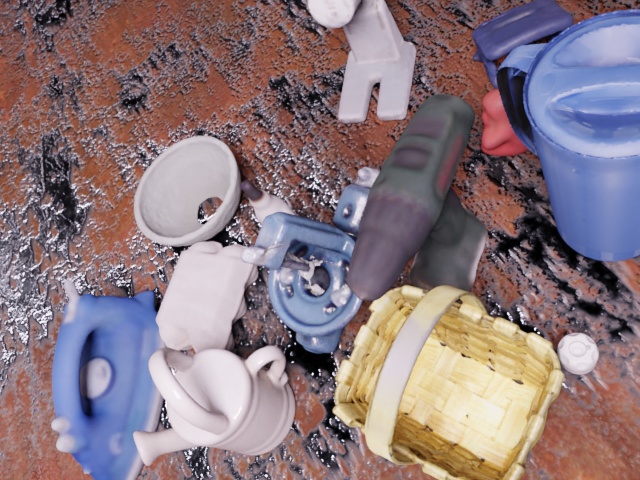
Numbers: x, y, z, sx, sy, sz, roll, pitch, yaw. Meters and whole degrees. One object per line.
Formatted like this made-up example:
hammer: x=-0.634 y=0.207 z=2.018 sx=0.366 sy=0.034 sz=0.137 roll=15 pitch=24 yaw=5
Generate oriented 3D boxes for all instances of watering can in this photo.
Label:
watering can: x=-0.115 y=0.172 z=0.600 sx=0.100 sy=0.195 sz=0.173 roll=26 pitch=79 yaw=32

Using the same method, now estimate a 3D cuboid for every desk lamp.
desk lamp: x=0.054 y=-0.294 z=0.733 sx=0.117 sy=0.214 sz=0.203 roll=-1 pitch=66 yaw=25

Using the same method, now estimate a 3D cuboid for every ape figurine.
ape figurine: x=0.212 y=-0.142 z=0.662 sx=0.076 sy=0.092 sz=0.078 roll=37 pitch=85 yaw=33

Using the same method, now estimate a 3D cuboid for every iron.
iron: x=-0.274 y=0.178 z=0.703 sx=0.118 sy=0.142 sz=0.258 roll=-14 pitch=61 yaw=18

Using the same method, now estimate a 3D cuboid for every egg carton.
egg carton: x=-0.143 y=0.074 z=0.735 sx=0.107 sy=0.070 sz=0.150 roll=6 pitch=69 yaw=27

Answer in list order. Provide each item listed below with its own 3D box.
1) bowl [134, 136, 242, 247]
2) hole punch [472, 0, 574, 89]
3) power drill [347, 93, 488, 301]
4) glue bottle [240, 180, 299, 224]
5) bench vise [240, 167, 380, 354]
bowl: x=-0.173 y=-0.058 z=0.809 sx=0.167 sy=0.075 sz=0.167 roll=-10 pitch=63 yaw=20
hole punch: x=0.242 y=-0.248 z=0.699 sx=0.108 sy=0.091 sz=0.101 roll=-21 pitch=59 yaw=14
power drill: x=0.109 y=-0.018 z=0.580 sx=0.075 sy=0.209 sz=0.230 roll=11 pitch=71 yaw=29
glue bottle: x=-0.045 y=-0.024 z=0.675 sx=0.078 sy=0.174 sz=0.037 roll=34 pitch=84 yaw=33
bench vise: x=-0.005 y=0.002 z=0.616 sx=0.121 sy=0.220 sz=0.207 roll=1 pitch=67 yaw=25
